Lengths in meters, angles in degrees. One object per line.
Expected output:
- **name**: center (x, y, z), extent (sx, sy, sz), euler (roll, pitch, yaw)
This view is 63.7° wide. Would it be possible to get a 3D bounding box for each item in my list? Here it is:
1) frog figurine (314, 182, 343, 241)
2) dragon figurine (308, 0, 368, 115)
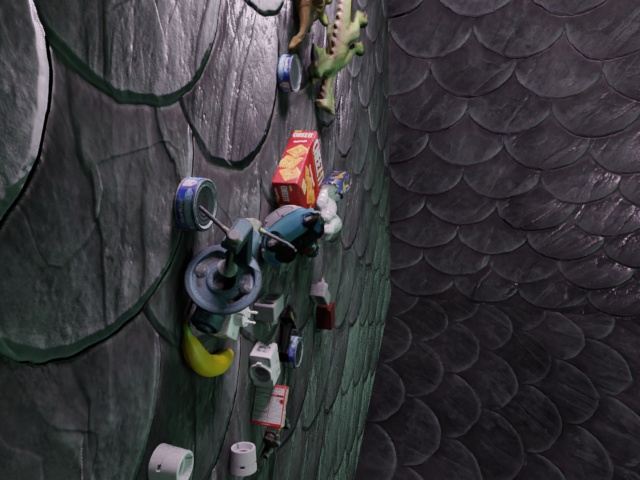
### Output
- **frog figurine**: center (0.004, -0.072, 1.423), extent (0.122, 0.162, 0.135), euler (12, -21, -2)
- **dragon figurine**: center (0.036, -0.536, 1.417), extent (0.122, 0.400, 0.248), euler (16, 47, 15)
